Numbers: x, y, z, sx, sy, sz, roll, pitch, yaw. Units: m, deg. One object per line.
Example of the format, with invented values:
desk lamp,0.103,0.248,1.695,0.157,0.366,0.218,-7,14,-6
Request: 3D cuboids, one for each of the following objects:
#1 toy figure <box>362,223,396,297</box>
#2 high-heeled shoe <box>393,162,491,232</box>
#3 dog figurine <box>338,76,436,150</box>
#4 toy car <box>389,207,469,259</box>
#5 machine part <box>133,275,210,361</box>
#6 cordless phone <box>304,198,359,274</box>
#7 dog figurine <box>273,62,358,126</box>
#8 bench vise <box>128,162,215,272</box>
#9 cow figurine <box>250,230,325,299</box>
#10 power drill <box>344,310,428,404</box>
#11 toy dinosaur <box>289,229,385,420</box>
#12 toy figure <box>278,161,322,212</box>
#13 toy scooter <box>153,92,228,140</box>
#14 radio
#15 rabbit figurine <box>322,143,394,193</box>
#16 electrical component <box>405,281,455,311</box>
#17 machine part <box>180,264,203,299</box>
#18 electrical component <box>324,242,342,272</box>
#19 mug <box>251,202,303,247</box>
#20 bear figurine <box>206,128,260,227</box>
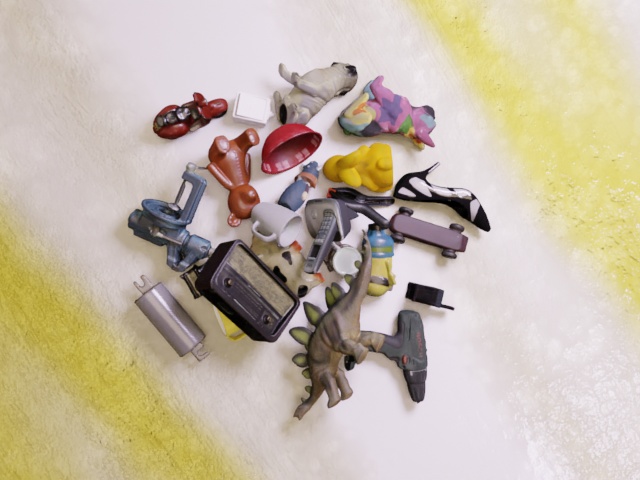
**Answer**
toy figure,0.137,0.048,1.312,0.089,0.082,0.180,-3,96,4
high-heeled shoe,0.303,-0.079,1.333,0.145,0.086,0.248,-41,92,-1
dog figurine,0.175,-0.279,1.299,0.219,0.108,0.191,42,85,-9
toy car,0.269,-0.016,1.341,0.202,0.053,0.089,17,79,-4
machine part,-0.349,0.185,1.252,0.079,0.079,0.243,-38,96,-5
cordless phone,-0.003,-0.004,1.251,0.088,0.147,0.184,34,74,-30
dog figurine,-0.002,-0.338,1.288,0.190,0.121,0.172,-6,134,-28
bench vise,-0.313,-0.054,1.223,0.224,0.129,0.240,27,103,8
cow figurine,-0.093,0.057,1.283,0.127,0.085,0.195,-39,96,-11
power drill,0.166,0.286,1.320,0.207,0.086,0.232,4,90,-3
toy dinosaur,0.039,0.211,1.234,0.199,0.105,0.471,34,103,26
toy figure,-0.046,-0.128,1.284,0.064,0.057,0.154,29,59,9
toy scooter,-0.299,-0.286,1.221,0.184,0.135,0.075,-22,96,-5
radio,-0.160,0.119,1.200,0.229,0.073,0.131,48,56,-25
rabbit figurine,0.089,-0.165,1.280,0.173,0.162,0.121,1,104,10
electrical component,0.279,0.140,1.334,0.119,0.075,0.047,13,90,-4
machine part,-0.257,0.078,1.283,0.139,0.039,0.084,-33,87,-4
electrical component,0.027,0.027,1.325,0.063,0.021,0.094,-26,96,-6
mug,-0.113,-0.036,1.227,0.107,0.080,0.109,31,50,27
bear figurine,-0.185,-0.139,1.244,0.120,0.132,0.195,-19,87,-34
